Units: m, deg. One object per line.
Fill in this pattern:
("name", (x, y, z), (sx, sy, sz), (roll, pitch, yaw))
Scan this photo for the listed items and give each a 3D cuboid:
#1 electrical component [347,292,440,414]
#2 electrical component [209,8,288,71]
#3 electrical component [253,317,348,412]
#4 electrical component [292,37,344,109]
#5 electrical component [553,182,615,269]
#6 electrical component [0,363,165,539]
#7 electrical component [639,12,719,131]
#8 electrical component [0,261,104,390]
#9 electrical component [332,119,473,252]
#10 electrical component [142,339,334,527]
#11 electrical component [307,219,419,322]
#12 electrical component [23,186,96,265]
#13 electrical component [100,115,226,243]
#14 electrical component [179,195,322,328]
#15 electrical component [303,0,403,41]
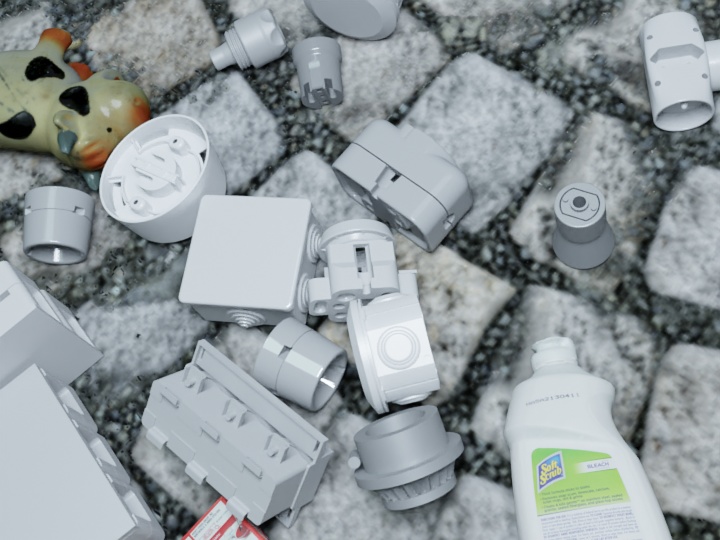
("electrical component", (0.023, 0.055, 0.741), (0.051, 0.080, 0.080), (-14, 64, 2))
("electrical component", (-0.095, -0.187, 0.896), (0.062, 0.043, 0.043), (-25, 63, 4))
("electrical component", (-0.041, 0.068, 0.765), (0.047, 0.055, 0.055), (26, 76, 19))
("electrical component", (-0.033, -0.159, 0.871), (0.040, 0.040, 0.046), (-11, 71, 9))
("electrical component", (0.155, -0.033, 0.752), (0.044, 0.065, 0.044), (-5, 66, 12))
("electrical component", (-0.219, 0.157, 0.767), (0.089, 0.061, 0.150), (-39, 64, -4))
("electrical component", (0.251, -0.148, 0.791), (0.079, 0.043, 0.077), (-7, 66, 11))
("electrical component", (-0.300, 0.085, 0.794), (0.186, 0.105, 0.060), (-40, 64, -5))
("electrical component", (0.035, -0.067, 0.804), (0.095, 0.053, 0.059), (37, 80, 25))
("electrical component", (-0.088, 0.116, 0.743), (0.121, 0.063, 0.078), (35, 120, 25))
("electrical component", (0.000, 0.000, 0.781), (0.078, 0.058, 0.057), (-3, 63, -7))
("electrical component", (-0.242, -0.034, 0.861), (0.055, 0.055, 0.047), (-5, 69, 12))
("electrical component", (-0.156, -0.072, 0.849), (0.099, 0.064, 0.099), (-5, 66, 12))
("electrical component", (-0.079, -0.006, 0.809), (0.100, 0.048, 0.099), (3, 68, 15))
("electrical component", (-0.002, -0.227, 0.869), (0.080, 0.080, 0.051), (13, 68, 19))
